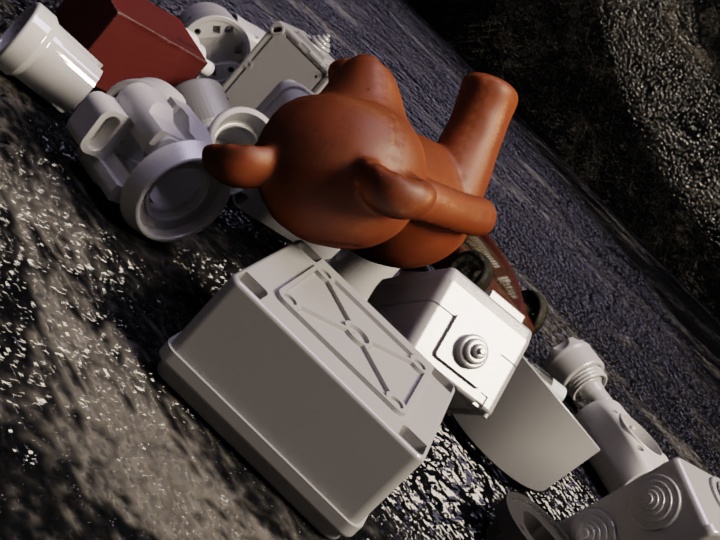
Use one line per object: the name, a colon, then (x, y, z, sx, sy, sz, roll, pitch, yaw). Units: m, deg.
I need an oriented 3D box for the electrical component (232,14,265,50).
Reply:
electrical component: (-0.085, -0.169, 0.907, 0.077, 0.043, 0.079, 33, 19, -32)

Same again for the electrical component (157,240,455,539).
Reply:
electrical component: (-0.019, 0.047, 0.476, 0.109, 0.056, 0.109, 44, 15, 2)

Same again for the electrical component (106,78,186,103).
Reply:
electrical component: (-0.123, -0.082, 0.586, 0.043, 0.043, 0.062, 44, 17, 2)

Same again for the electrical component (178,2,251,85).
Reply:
electrical component: (-0.116, -0.176, 0.829, 0.055, 0.055, 0.047, 34, 14, -31)

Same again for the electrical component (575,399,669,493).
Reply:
electrical component: (0.203, 0.143, 0.797, 0.079, 0.044, 0.077, 32, 19, -34)

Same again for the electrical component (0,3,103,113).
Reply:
electrical component: (-0.164, -0.110, 0.565, 0.046, 0.040, 0.040, 41, 14, -29)

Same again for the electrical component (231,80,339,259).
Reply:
electrical component: (-0.027, -0.061, 0.701, 0.113, 0.078, 0.057, 32, 22, -36)

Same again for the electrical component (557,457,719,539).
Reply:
electrical component: (0.167, 0.151, 0.590, 0.100, 0.100, 0.048, 30, 33, -41)

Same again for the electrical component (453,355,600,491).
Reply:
electrical component: (0.101, 0.084, 0.661, 0.099, 0.064, 0.099, 39, 16, -14)

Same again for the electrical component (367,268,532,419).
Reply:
electrical component: (0.043, 0.036, 0.570, 0.062, 0.061, 0.096, 38, -20, -19)

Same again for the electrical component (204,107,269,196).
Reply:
electrical component: (-0.076, -0.065, 0.609, 0.045, 0.045, 0.055, 37, -23, -22)

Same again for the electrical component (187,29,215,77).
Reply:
electrical component: (-0.130, -0.158, 0.782, 0.061, 0.035, 0.035, 25, 24, -54)

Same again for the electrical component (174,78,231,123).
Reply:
electrical component: (-0.093, -0.082, 0.662, 0.040, 0.040, 0.078, 18, 43, -57)

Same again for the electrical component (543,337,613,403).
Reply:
electrical component: (0.186, 0.090, 0.896, 0.043, 0.043, 0.062, 24, 25, -50)

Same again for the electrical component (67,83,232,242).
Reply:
electrical component: (-0.100, -0.051, 0.535, 0.078, 0.058, 0.057, 22, 24, -53)

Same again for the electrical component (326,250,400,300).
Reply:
electrical component: (0.000, 0.000, 0.666, 0.040, 0.046, 0.040, 41, 16, -14)

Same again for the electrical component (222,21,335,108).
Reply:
electrical component: (-0.052, -0.138, 0.808, 0.061, 0.096, 0.061, 46, 15, 11)
